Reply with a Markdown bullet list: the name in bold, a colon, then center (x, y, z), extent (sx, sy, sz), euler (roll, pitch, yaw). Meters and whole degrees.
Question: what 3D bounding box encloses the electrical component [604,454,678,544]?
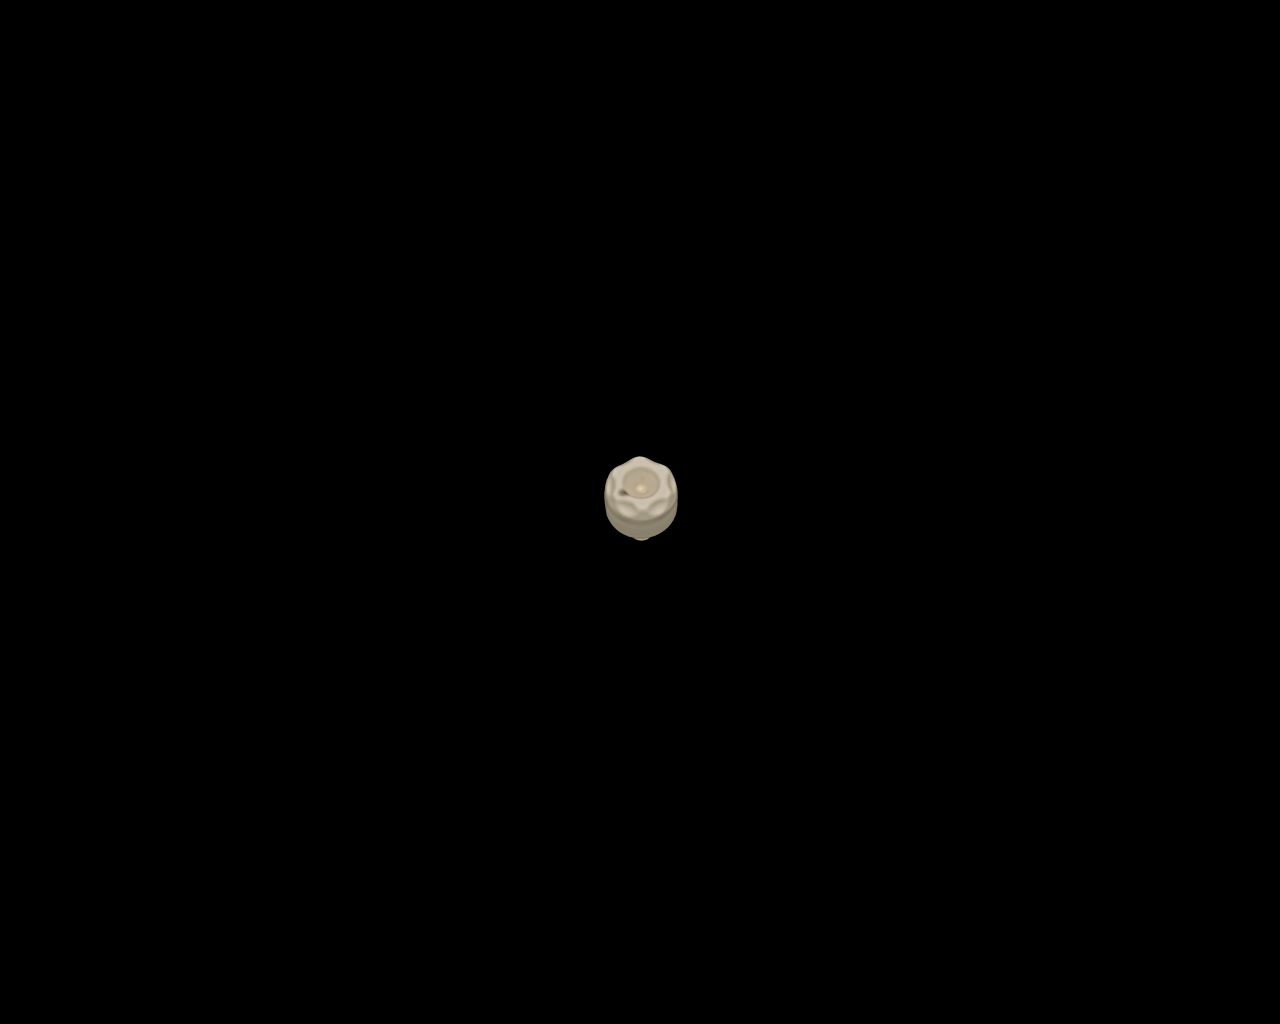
- **electrical component**: center (0.001, -0.003, 0.650), extent (0.043, 0.043, 0.062), euler (0, -30, 0)
